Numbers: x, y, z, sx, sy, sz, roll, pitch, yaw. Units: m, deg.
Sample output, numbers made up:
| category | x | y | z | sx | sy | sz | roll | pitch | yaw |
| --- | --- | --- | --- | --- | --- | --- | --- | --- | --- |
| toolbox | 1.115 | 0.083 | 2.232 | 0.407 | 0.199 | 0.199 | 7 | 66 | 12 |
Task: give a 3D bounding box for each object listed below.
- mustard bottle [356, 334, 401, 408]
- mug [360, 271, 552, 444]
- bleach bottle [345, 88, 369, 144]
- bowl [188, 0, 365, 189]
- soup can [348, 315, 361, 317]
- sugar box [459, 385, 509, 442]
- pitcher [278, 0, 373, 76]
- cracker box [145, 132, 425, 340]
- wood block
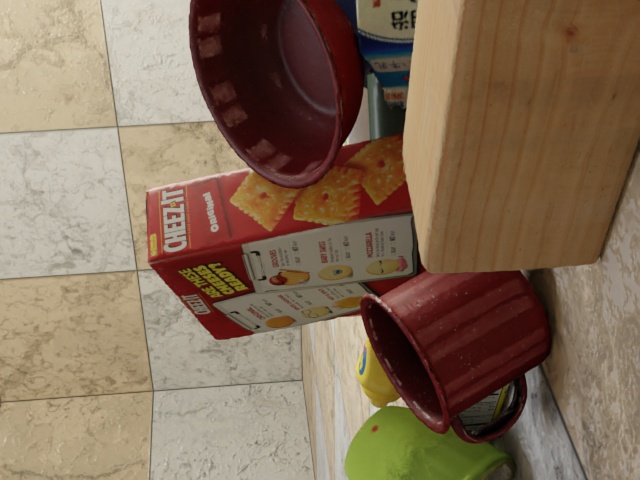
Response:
| category | x | y | z | sx | sy | sz | roll | pitch | yaw |
| --- | --- | --- | --- | --- | --- | --- | --- | --- | --- |
| mustard bottle | 0.068 | 0.085 | 0.972 | 0.096 | 0.058 | 0.192 | -69 | -9 | -49 |
| mug | 0.087 | 0.065 | 0.636 | 0.117 | 0.081 | 0.093 | 64 | 166 | -11 |
| bleach bottle | 0.049 | -0.150 | 1.204 | 0.251 | 0.068 | 0.102 | 90 | 176 | -64 |
| bowl | -0.021 | -0.119 | 0.718 | 0.162 | 0.055 | 0.162 | 35 | 139 | 37 |
| soup can | 0.041 | 0.051 | 1.199 | 0.068 | 0.102 | 0.068 | 176 | 90 | -86 |
| sugar box | 0.103 | 0.086 | 0.774 | 0.176 | 0.048 | 0.093 | 90 | 175 | -50 |
| pitcher | -0.008 | -0.244 | 0.773 | 0.144 | 0.149 | 0.243 | -52 | -43 | -47 |
| cracker box | -0.005 | 0.001 | 0.819 | 0.164 | 0.214 | 0.072 | 63 | -162 | -61 |
| wood block | 0.093 | -0.084 | 0.478 | 0.206 | 0.090 | 0.091 | 91 | 175 | -50 |
